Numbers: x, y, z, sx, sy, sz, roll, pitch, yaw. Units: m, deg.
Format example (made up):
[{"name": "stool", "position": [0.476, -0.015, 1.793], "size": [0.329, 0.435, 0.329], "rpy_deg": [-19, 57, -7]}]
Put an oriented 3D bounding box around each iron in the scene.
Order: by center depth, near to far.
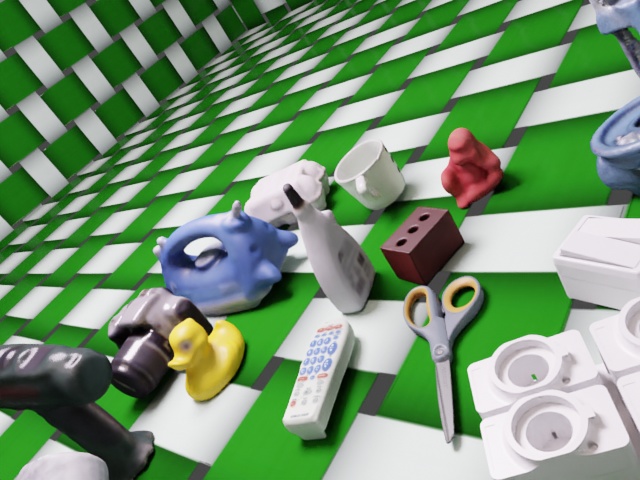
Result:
[{"name": "iron", "position": [-0.167, 0.026, 0.847], "size": [0.257, 0.142, 0.119], "rpy_deg": [-16, 33, 30]}]

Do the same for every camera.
[{"name": "camera", "position": [-0.247, 0.141, 0.794], "size": [0.142, 0.101, 0.137], "rpy_deg": [-12, 35, 35]}]

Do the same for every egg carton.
[{"name": "egg carton", "position": [-0.056, -0.072, 0.962], "size": [0.150, 0.069, 0.107], "rpy_deg": [-22, 30, 22]}]

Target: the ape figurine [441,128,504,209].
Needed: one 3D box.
[{"name": "ape figurine", "position": [0.187, -0.098, 0.720], "size": [0.077, 0.092, 0.076], "rpy_deg": [-4, 40, 44]}]

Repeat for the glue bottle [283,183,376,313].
[{"name": "glue bottle", "position": [0.006, 0.002, 0.665], "size": [0.037, 0.173, 0.078], "rpy_deg": [-13, 34, 34]}]

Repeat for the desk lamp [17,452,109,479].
[{"name": "desk lamp", "position": [-0.127, 0.250, 0.369], "size": [0.118, 0.214, 0.203], "rpy_deg": [-30, 28, 7]}]

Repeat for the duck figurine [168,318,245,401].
[{"name": "duck figurine", "position": [-0.148, 0.134, 0.715], "size": [0.077, 0.086, 0.105], "rpy_deg": [-10, 36, 37]}]

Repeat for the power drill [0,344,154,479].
[{"name": "power drill", "position": [-0.299, 0.195, 0.648], "size": [0.229, 0.209, 0.075], "rpy_deg": [-18, 32, 28]}]

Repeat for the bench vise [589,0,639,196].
[{"name": "bench vise", "position": [0.321, -0.127, 0.483], "size": [0.206, 0.220, 0.122], "rpy_deg": [-1, 42, 46]}]
